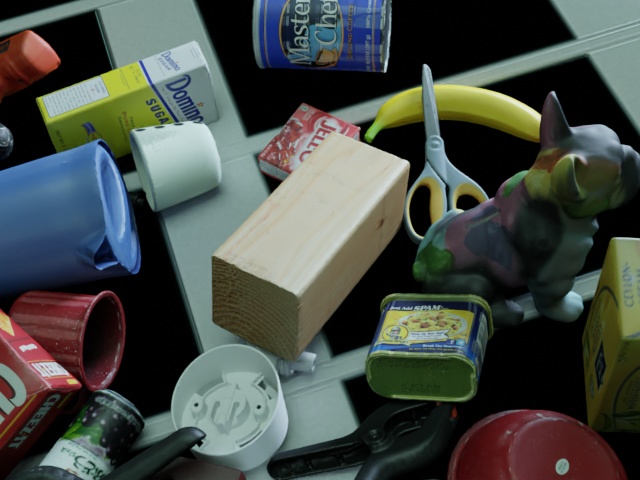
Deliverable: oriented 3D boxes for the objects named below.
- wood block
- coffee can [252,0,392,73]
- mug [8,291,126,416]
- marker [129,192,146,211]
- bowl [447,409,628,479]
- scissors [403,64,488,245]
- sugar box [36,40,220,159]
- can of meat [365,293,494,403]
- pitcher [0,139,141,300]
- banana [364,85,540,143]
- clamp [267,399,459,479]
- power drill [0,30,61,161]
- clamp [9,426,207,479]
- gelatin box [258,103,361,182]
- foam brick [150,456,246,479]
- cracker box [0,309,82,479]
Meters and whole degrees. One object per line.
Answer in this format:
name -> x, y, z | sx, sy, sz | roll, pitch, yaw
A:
wood block -> -0.006, 0.002, 0.983 | 0.090, 0.091, 0.205 | 24, 47, 20
coffee can -> 0.004, -0.236, 1.165 | 0.140, 0.103, 0.102 | 4, 56, 7
mug -> -0.235, 0.101, 0.974 | 0.081, 0.093, 0.117 | 4, 93, 14
marker -> -0.239, -0.050, 1.110 | 0.121, 0.020, 0.020 | 12, 58, 13
bowl -> 0.187, 0.196, 0.857 | 0.162, 0.055, 0.162 | 7, 51, -8
scissors -> 0.134, -0.084, 1.081 | 0.096, 0.016, 0.201 | 11, 69, 4
sugar box -> -0.198, -0.137, 1.121 | 0.176, 0.093, 0.048 | -21, 58, -8
can of meat -> 0.095, 0.094, 0.934 | 0.102, 0.057, 0.083 | 0, 33, 18
pitcher -> -0.303, -0.010, 1.028 | 0.243, 0.149, 0.145 | -14, 83, 2
banana -> 0.146, -0.131, 1.123 | 0.198, 0.037, 0.069 | 0, 73, 6
clamp -> 0.050, 0.185, 0.893 | 0.171, 0.039, 0.120 | -26, 35, -11
power drill -> -0.347, -0.134, 1.113 | 0.185, 0.057, 0.187 | -12, 41, 40
clamp -> -0.188, 0.221, 0.855 | 0.210, 0.036, 0.164 | 8, 81, 8
gelatin box -> -0.010, -0.095, 1.113 | 0.073, 0.030, 0.089 | 27, 62, 21
foam brick -> -0.104, 0.218, 0.894 | 0.078, 0.051, 0.053 | 10, 58, 11
cracker box -> -0.340, 0.116, 0.912 | 0.214, 0.072, 0.164 | 41, 93, 13
